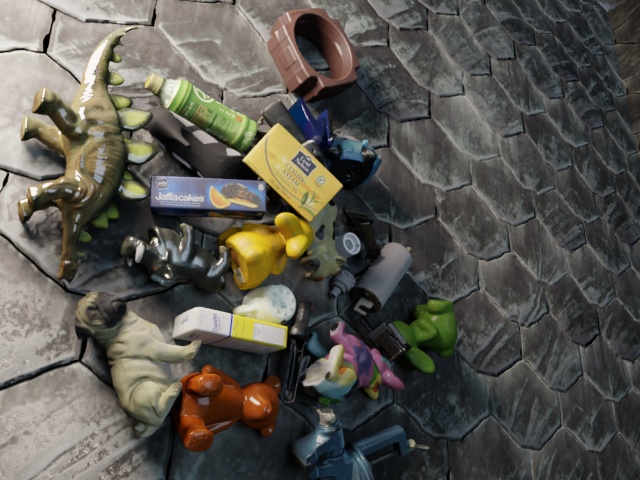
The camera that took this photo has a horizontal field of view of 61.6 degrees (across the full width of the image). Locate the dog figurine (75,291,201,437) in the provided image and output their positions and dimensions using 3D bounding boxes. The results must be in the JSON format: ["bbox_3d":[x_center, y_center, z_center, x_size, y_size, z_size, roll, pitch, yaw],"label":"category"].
[{"bbox_3d":[-0.302,0.185,0.816,0.190,0.121,0.172,26,54,-13],"label":"dog figurine"}]

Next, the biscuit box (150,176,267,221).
[{"bbox_3d":[-0.198,-0.074,0.960,0.203,0.059,0.063,1,78,-13],"label":"biscuit box"}]

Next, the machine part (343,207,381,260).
[{"bbox_3d":[0.100,-0.017,1.229,0.084,0.039,0.139,16,43,-39],"label":"machine part"}]

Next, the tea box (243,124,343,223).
[{"bbox_3d":[-0.052,-0.125,1.011,0.169,0.068,0.098,41,88,-13],"label":"tea box"}]

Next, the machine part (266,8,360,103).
[{"bbox_3d":[-0.015,-0.439,1.283,0.201,0.087,0.201,-28,92,-40],"label":"machine part"}]

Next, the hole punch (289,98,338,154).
[{"bbox_3d":[-0.034,-0.227,1.160,0.092,0.142,0.116,20,48,-35],"label":"hole punch"}]

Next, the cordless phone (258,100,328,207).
[{"bbox_3d":[-0.080,-0.172,1.074,0.146,0.089,0.184,-35,111,1],"label":"cordless phone"}]

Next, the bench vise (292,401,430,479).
[{"bbox_3d":[0.072,0.397,0.998,0.241,0.129,0.223,-12,89,-24],"label":"bench vise"}]

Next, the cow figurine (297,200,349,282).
[{"bbox_3d":[-0.002,-0.003,1.131,0.127,0.085,0.195,20,59,-28],"label":"cow figurine"}]

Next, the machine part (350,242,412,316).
[{"bbox_3d":[0.140,0.083,1.216,0.079,0.079,0.243,52,51,-12],"label":"machine part"}]

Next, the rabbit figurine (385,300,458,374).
[{"bbox_3d":[0.214,0.221,1.222,0.170,0.121,0.159,-5,83,-22],"label":"rabbit figurine"}]

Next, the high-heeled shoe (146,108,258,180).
[{"bbox_3d":[-0.227,-0.170,1.041,0.086,0.145,0.248,-53,145,2],"label":"high-heeled shoe"}]

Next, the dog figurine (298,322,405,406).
[{"bbox_3d":[0.070,0.270,1.060,0.219,0.108,0.192,41,34,-25],"label":"dog figurine"}]

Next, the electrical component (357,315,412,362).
[{"bbox_3d":[0.135,0.197,1.137,0.119,0.048,0.074,53,12,18],"label":"electrical component"}]

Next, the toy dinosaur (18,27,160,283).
[{"bbox_3d":[-0.374,-0.164,0.878,0.198,0.105,0.471,11,75,-43],"label":"toy dinosaur"}]

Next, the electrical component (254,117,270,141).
[{"bbox_3d":[-0.096,-0.220,1.130,0.045,0.102,0.078,-60,140,-37],"label":"electrical component"}]

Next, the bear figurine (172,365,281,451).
[{"bbox_3d":[-0.137,0.277,0.885,0.196,0.132,0.120,17,79,-28],"label":"bear figurine"}]

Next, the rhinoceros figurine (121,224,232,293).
[{"bbox_3d":[-0.247,0.033,0.928,0.190,0.073,0.112,26,69,-31],"label":"rhinoceros figurine"}]

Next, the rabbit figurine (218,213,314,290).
[{"bbox_3d":[-0.083,0.002,0.998,0.173,0.162,0.122,-20,82,-31],"label":"rabbit figurine"}]

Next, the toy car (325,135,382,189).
[{"bbox_3d":[0.052,-0.191,1.243,0.161,0.109,0.103,6,47,-26],"label":"toy car"}]
